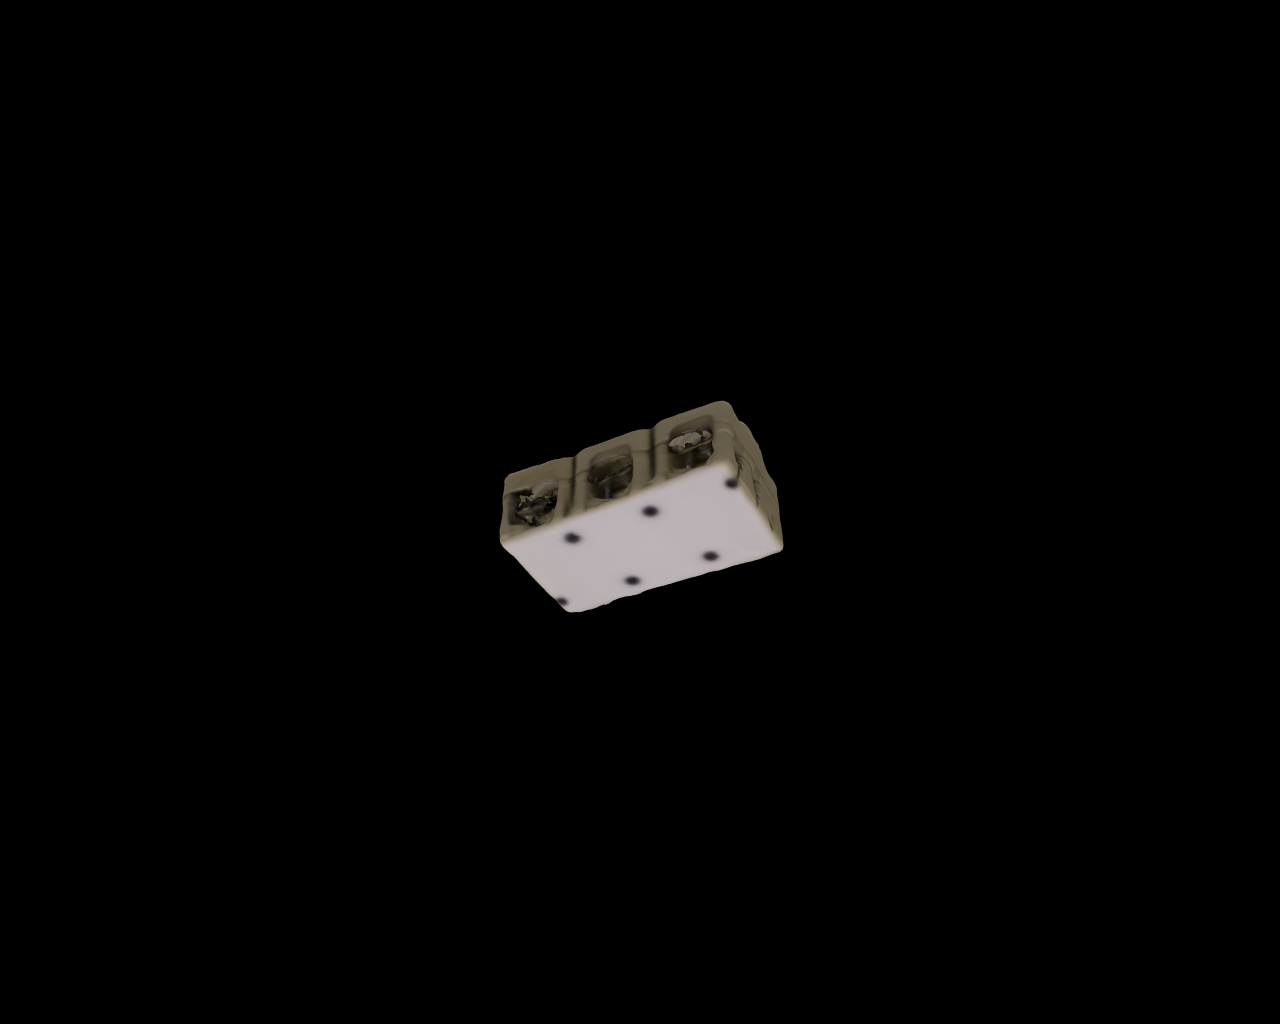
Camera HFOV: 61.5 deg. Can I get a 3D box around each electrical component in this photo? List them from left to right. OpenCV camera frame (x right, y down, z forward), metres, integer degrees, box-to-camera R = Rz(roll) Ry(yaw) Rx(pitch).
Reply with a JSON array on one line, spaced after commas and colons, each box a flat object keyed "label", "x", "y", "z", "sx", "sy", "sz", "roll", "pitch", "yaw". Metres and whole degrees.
[{"label": "electrical component", "x": 0.001, "y": -0.003, "z": 0.650, "sx": 0.150, "sy": 0.062, "sz": 0.089, "roll": -18, "pitch": -44, "yaw": 19}]
